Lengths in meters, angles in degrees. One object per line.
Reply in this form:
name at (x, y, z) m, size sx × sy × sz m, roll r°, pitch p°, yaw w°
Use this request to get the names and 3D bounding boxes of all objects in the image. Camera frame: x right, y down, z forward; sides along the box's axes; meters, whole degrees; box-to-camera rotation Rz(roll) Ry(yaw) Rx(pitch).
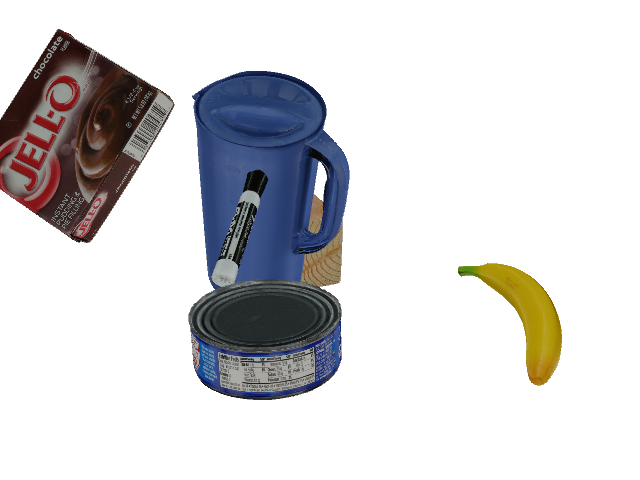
pudding box at (-0.163, -0.069, 0.705) m, size 0.090 × 0.113 × 0.039 m, roll 32°, pitch -3°, yaw 17°
marker at (-0.065, -0.013, 0.885) m, size 0.020 × 0.121 × 0.020 m, roll 9°, pitch -39°, yaw 7°
pitcher at (-0.058, -0.043, 1.133) m, size 0.145 × 0.243 × 0.149 m, roll -5°, pitch 43°, yaw -11°
wood block at (-0.057, -0.020, 1.344) m, size 0.090 × 0.090 × 0.206 m, roll -10°, pitch 26°, yaw -22°
banana at (0.215, 0.079, 1.133) m, size 0.069 × 0.037 × 0.198 m, roll -28°, pitch 37°, yaw 0°
tuna can at (-0.030, 0.055, 0.601) m, size 0.086 × 0.034 × 0.086 m, roll -2°, pitch 23°, yaw 1°
